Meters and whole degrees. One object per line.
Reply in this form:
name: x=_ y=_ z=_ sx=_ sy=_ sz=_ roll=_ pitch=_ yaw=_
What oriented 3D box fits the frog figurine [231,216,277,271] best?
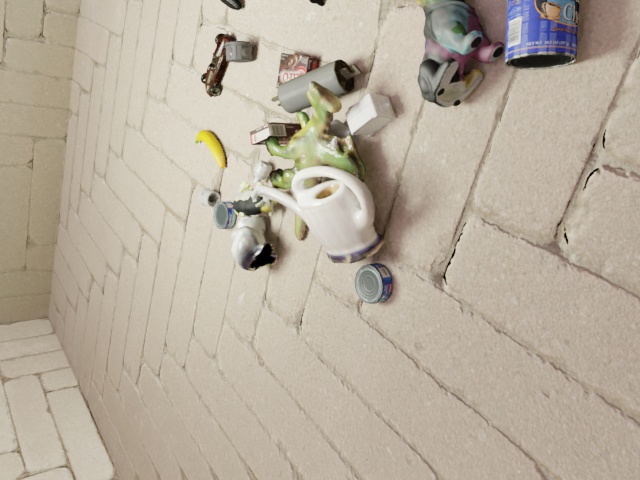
frog figurine: x=-0.191 y=-0.001 z=1.378 sx=0.122 sy=0.162 sz=0.135 roll=-41 pitch=-30 yaw=6

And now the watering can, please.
watering can: x=0.003 y=-0.056 z=1.116 sx=0.105 sy=0.221 sz=0.347 roll=-42 pitch=23 yaw=-30

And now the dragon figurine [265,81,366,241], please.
dragon figurine: x=0.002 y=-0.154 z=1.152 sx=0.123 sy=0.402 sz=0.245 roll=-27 pitch=32 yaw=-33
